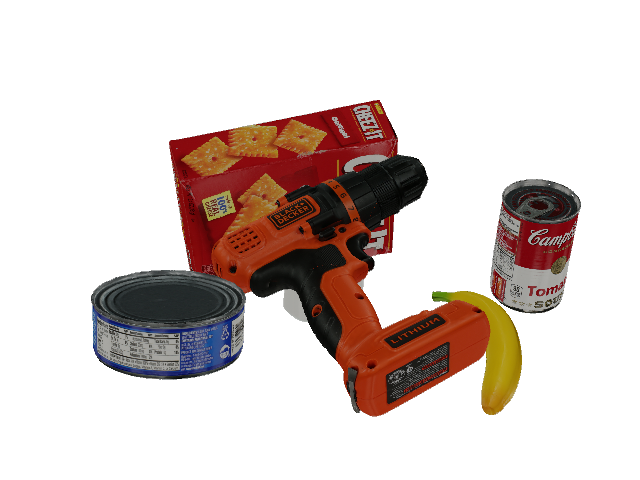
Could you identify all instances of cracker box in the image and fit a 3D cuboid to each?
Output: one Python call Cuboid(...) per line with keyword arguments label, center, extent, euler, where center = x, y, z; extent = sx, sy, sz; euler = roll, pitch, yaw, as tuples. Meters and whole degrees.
Cuboid(label="cracker box", center=(-0.034, -0.040, 1.069), extent=(0.213, 0.072, 0.164), euler=(-11, -42, -9))

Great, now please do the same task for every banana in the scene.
Cuboid(label="banana", center=(0.179, 0.111, 1.143), extent=(0.069, 0.037, 0.198), euler=(-24, 35, 3))

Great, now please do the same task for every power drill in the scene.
Cuboid(label="power drill", center=(0.038, 0.024, 0.773), extent=(0.184, 0.057, 0.188), euler=(-28, 49, -16))

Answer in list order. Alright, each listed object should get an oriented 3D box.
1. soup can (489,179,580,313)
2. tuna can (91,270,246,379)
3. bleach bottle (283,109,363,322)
Cuboid(label="soup can", center=(0.190, 0.006, 0.956), extent=(0.068, 0.102, 0.068), euler=(1, 35, -1))
Cuboid(label="tuna can", center=(-0.085, 0.046, 0.600), extent=(0.086, 0.034, 0.086), euler=(2, 17, -1))
Cuboid(label="bleach bottle", center=(0.016, -0.030, 1.273), extent=(0.102, 0.251, 0.068), euler=(-4, 20, -29))
